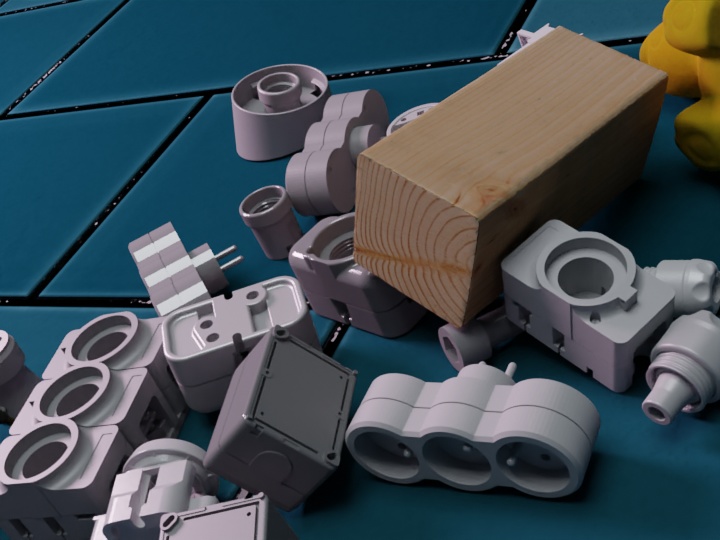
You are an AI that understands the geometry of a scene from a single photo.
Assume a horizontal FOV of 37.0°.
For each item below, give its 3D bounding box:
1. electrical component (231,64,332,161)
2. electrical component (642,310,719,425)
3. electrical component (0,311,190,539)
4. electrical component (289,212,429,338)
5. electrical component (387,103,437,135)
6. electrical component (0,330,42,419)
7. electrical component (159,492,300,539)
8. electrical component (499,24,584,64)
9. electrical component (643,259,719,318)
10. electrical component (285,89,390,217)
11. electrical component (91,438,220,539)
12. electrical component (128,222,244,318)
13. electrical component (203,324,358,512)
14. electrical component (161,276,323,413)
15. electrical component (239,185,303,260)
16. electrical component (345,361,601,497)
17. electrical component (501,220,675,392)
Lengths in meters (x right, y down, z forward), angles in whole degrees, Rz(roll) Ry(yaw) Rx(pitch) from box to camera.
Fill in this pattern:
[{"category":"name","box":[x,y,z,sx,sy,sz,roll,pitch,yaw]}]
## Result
[{"category":"electrical component","box":[-0.072,-0.146,0.999,0.099,0.064,0.099,-5,39,4]},{"category":"electrical component","box":[0.173,0.055,0.569,0.043,0.043,0.062,16,52,45]},{"category":"electrical component","box":[-0.174,0.101,0.706,0.089,0.061,0.150,-9,37,22]},{"category":"electrical component","box":[0.000,0.000,0.737,0.095,0.059,0.054,16,51,44]},{"category":"electrical component","box":[0.055,-0.096,0.845,0.055,0.047,0.055,-17,34,12]},{"category":"electrical component","box":[-0.266,0.078,0.800,0.045,0.055,0.045,-15,35,11]},{"category":"electrical component","box":[-0.066,0.173,0.546,0.062,0.061,0.096,-15,43,13]},{"category":"electrical component","box":[0.151,-0.165,0.884,0.064,0.042,0.081,-35,34,-13]},{"category":"electrical component","box":[0.179,0.011,0.633,0.061,0.035,0.035,0,41,36]},{"category":"electrical component","box":[-0.001,-0.099,0.879,0.074,0.052,0.138,-4,39,28]},{"category":"electrical component","box":[-0.113,0.136,0.625,0.078,0.058,0.057,-15,38,15]},{"category":"electrical component","box":[-0.123,0.004,0.814,0.074,0.052,0.138,-29,34,-7]},{"category":"electrical component","box":[-0.046,0.084,0.634,0.061,0.062,0.096,-49,17,34]},{"category":"electrical component","box":[-0.075,0.052,0.707,0.095,0.059,0.053,-18,37,-2]},{"category":"electrical component","box":[-0.067,-0.036,0.841,0.040,0.046,0.040,-17,34,12]},{"category":"electrical component","box":[0.066,0.078,0.596,0.138,0.052,0.073,-1,40,32]},{"category":"electrical component","box":[0.129,0.017,0.616,0.050,0.055,0.089,-39,53,-21]}]
